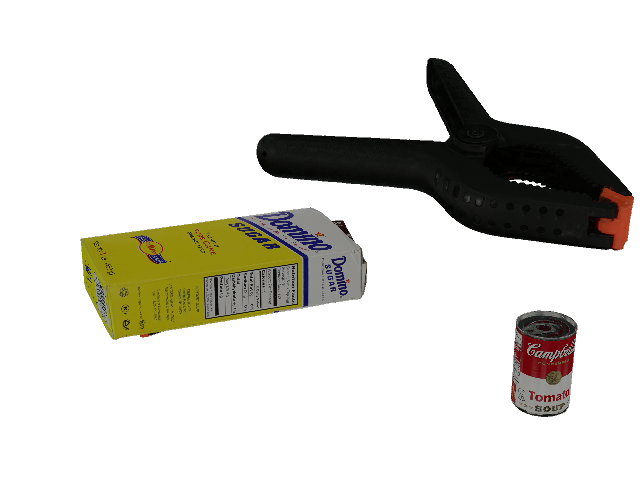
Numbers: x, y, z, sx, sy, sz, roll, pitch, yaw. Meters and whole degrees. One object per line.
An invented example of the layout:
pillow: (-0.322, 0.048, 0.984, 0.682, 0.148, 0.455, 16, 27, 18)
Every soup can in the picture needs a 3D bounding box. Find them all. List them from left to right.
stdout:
soup can: (0.253, 0.140, 1.213, 0.068, 0.102, 0.068, 0, 22, 0)

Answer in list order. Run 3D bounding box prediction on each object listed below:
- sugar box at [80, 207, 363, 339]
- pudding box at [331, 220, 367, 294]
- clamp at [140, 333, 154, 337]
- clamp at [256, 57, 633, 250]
sugar box: (-0.068, 0.019, 0.736, 0.176, 0.048, 0.093, -11, 24, -19)
pudding box: (-0.024, 0.018, 0.943, 0.113, 0.039, 0.090, -2, 27, -13)
clamp: (-0.126, 0.052, 1.150, 0.120, 0.039, 0.171, -6, 26, 35)
clamp: (0.077, -0.043, 0.608, 0.164, 0.036, 0.210, -25, 40, -29)
